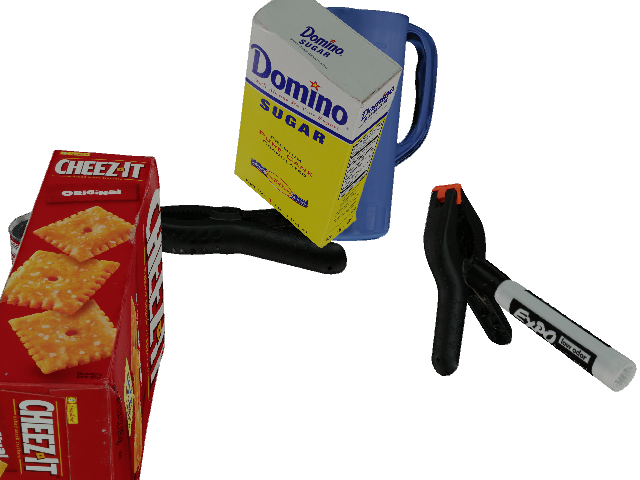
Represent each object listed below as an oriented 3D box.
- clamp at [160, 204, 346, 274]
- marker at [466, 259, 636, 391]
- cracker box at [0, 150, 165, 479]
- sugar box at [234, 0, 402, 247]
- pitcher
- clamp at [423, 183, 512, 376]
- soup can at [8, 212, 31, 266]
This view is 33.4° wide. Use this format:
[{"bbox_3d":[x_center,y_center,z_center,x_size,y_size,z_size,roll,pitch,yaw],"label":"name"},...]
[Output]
[{"bbox_3d":[-0.073,-0.006,0.892,0.210,0.036,0.164,2,13,-6],"label":"clamp"},{"bbox_3d":[0.126,0.044,0.604,0.020,0.020,0.121,0,28,-40],"label":"marker"},{"bbox_3d":[-0.132,0.071,0.604,0.072,0.164,0.213,3,34,-3],"label":"cracker box"},{"bbox_3d":[-0.008,-0.076,0.713,0.048,0.093,0.176,-43,-17,-24],"label":"sugar box"},{"bbox_3d":[0.034,-0.125,1.144,0.149,0.243,0.144,4,8,23],"label":"pitcher"},{"bbox_3d":[0.124,0.037,0.976,0.039,0.171,0.120,-11,12,35],"label":"clamp"},{"bbox_3d":[-0.266,0.031,1.043,0.068,0.102,0.068,2,28,-1],"label":"soup can"}]
